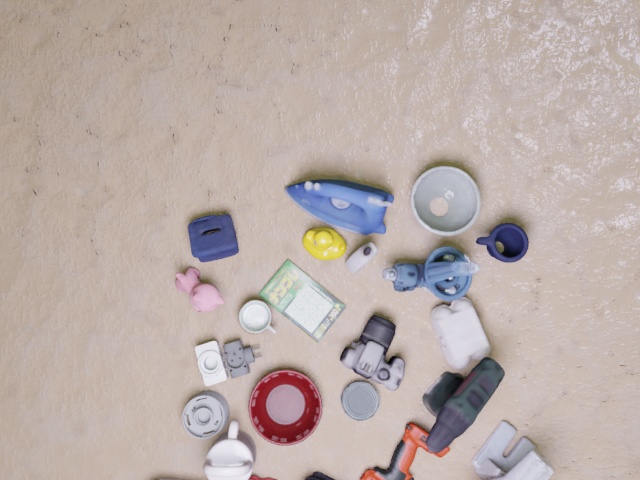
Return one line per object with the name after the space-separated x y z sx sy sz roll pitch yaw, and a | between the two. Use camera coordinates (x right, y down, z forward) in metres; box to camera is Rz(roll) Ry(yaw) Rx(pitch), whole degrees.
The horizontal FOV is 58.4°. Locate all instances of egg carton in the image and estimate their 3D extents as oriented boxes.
0.320 0.213 1.311 0.107 0.069 0.150 -22 83 -6 | egg carton

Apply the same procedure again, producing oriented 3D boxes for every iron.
0.042 -0.096 1.307 0.258 0.141 0.119 14 80 -1 | iron

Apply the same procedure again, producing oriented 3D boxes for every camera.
0.133 0.247 1.279 0.143 0.101 0.137 26 81 1 | camera

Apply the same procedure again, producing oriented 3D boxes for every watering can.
-0.184 0.467 1.178 0.101 0.194 0.173 -17 82 -5 | watering can

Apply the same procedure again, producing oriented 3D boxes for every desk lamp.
0.392 0.499 1.197 0.118 0.213 0.203 39 81 3 | desk lamp

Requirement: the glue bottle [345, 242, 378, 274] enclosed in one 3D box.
0.098 0.034 1.274 0.078 0.173 0.037 -40 85 -8 | glue bottle

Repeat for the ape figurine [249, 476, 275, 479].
-0.127 0.543 1.221 0.076 0.092 0.078 -43 85 -8 | ape figurine

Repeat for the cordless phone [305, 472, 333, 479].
0.021 0.560 1.180 0.147 0.185 0.094 21 80 1 | cordless phone

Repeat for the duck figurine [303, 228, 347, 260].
0.012 0.005 1.317 0.104 0.086 0.077 18 80 0 | duck figurine

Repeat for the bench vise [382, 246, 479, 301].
0.251 0.083 1.251 0.207 0.219 0.121 -18 82 -6 | bench vise

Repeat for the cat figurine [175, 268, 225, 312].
-0.269 0.114 1.268 0.128 0.117 0.067 41 81 4 | cat figurine

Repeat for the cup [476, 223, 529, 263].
0.413 0.012 1.335 0.118 0.095 0.092 3 81 -3 | cup

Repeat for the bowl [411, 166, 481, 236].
0.289 -0.086 1.354 0.167 0.074 0.167 1 81 -3 | bowl

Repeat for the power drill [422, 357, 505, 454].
0.288 0.346 1.218 0.075 0.208 0.230 43 81 4 | power drill

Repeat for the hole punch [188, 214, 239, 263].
-0.246 -0.008 1.302 0.108 0.091 0.101 -15 82 -5 | hole punch
